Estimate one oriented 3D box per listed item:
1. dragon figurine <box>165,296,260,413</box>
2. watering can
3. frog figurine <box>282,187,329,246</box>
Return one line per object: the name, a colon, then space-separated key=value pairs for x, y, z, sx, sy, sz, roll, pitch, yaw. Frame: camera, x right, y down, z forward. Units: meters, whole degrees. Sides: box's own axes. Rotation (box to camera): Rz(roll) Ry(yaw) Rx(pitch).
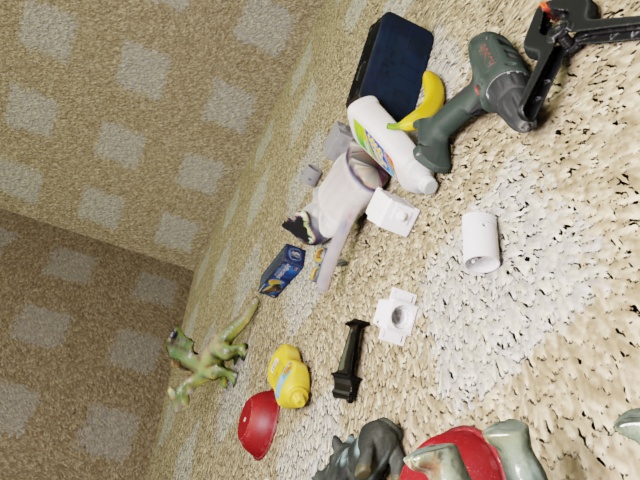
dragon figurine: x=-0.360 y=0.342 z=1.612 sx=0.122 sy=0.242 sz=0.411 roll=-175 pitch=103 yaw=-77
watering can: x=0.058 y=-0.076 z=1.070 sx=0.220 sy=0.103 sz=0.356 roll=-51 pitch=25 yaw=41
frog figurine: x=0.004 y=-0.064 z=1.272 sx=0.162 sy=0.123 sz=0.134 roll=-38 pitch=-11 yaw=-33
